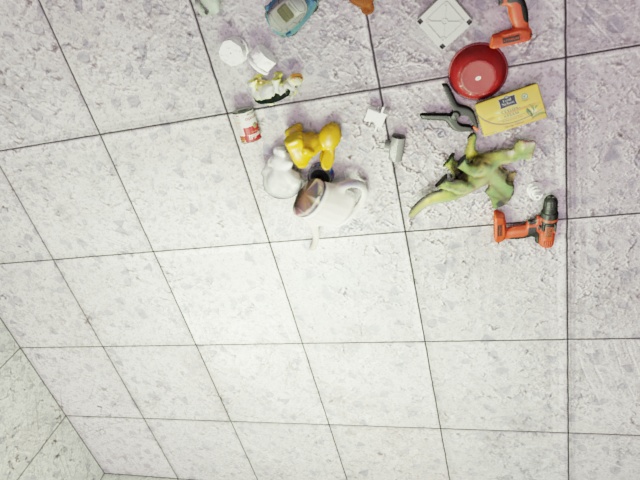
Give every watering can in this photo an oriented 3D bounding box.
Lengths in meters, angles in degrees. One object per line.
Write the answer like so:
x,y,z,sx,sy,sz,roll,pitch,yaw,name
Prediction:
0.005,-0.085,1.695,0.223,0.106,0.342,18,129,-36,watering can

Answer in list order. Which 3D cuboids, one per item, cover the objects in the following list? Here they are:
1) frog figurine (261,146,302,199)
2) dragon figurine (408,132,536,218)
-0.123,-0.215,1.664,0.138,0.125,0.155,26,139,21,frog figurine
0.475,-0.165,1.551,0.241,0.125,0.402,28,126,-14,dragon figurine
